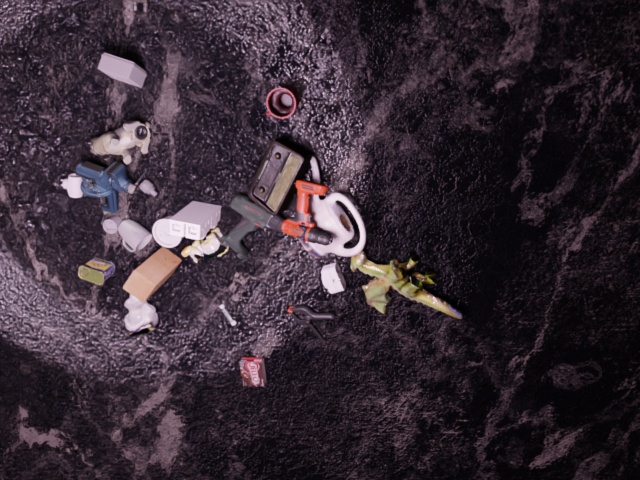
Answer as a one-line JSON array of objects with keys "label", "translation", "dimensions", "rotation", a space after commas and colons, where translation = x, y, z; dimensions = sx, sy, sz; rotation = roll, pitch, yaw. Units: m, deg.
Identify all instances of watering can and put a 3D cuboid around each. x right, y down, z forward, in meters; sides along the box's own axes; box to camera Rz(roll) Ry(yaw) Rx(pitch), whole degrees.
[{"label": "watering can", "translation": [0.005, -0.085, 1.686], "dimensions": [0.222, 0.105, 0.349], "rotation": [-35, 85, 24]}]

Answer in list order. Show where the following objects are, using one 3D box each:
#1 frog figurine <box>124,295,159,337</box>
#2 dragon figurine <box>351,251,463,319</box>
[{"label": "frog figurine", "translation": [-0.693, 0.278, 1.974], "dimensions": [0.136, 0.122, 0.162], "rotation": [-32, 66, 29]}, {"label": "dragon figurine", "translation": [0.263, 0.170, 1.743], "dimensions": [0.409, 0.124, 0.239], "rotation": [47, 130, -6]}]
